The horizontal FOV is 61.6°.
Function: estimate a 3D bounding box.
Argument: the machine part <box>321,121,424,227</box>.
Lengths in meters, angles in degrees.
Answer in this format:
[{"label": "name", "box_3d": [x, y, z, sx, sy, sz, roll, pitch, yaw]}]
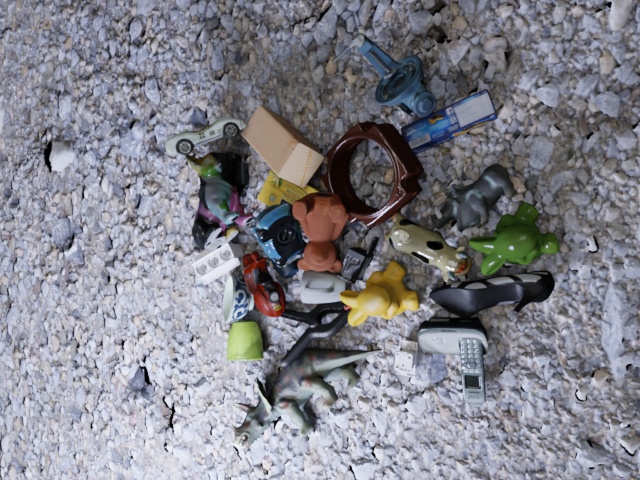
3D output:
[{"label": "machine part", "box_3d": [0.112, -0.147, 1.204, 0.201, 0.087, 0.201, -41, 76, 36]}]

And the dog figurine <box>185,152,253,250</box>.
[{"label": "dog figurine", "box_3d": [-0.271, -0.107, 1.320, 0.191, 0.108, 0.219, -39, 72, 21]}]

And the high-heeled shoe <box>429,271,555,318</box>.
[{"label": "high-heeled shoe", "box_3d": [0.367, 0.100, 1.157, 0.249, 0.145, 0.086, 8, 127, 46]}]

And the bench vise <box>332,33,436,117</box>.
[{"label": "bench vise", "box_3d": [0.149, -0.354, 1.131, 0.129, 0.240, 0.224, -40, 35, 24]}]

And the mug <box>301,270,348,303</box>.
[{"label": "mug", "box_3d": [0.012, 0.111, 1.271, 0.107, 0.109, 0.080, 1, 87, 9]}]

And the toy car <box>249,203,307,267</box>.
[{"label": "toy car", "box_3d": [-0.102, -0.020, 1.268, 0.109, 0.161, 0.103, -35, 39, -15]}]

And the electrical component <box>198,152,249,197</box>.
[{"label": "electrical component", "box_3d": [-0.248, -0.166, 1.395, 0.134, 0.058, 0.114, -5, 91, 22]}]

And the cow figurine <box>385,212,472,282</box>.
[{"label": "cow figurine", "box_3d": [0.240, 0.018, 1.158, 0.195, 0.127, 0.085, 26, 104, -4]}]

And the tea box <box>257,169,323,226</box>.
[{"label": "tea box", "box_3d": [-0.056, -0.100, 1.312, 0.170, 0.068, 0.098, 30, 101, 18]}]

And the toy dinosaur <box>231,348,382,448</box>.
[{"label": "toy dinosaur", "box_3d": [-0.042, 0.341, 1.291, 0.192, 0.131, 0.404, 44, 99, 15]}]

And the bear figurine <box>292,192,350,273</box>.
[{"label": "bear figurine", "box_3d": [-0.001, -0.005, 1.202, 0.120, 0.132, 0.195, 8, 107, 5]}]

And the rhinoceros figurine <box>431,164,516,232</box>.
[{"label": "rhinoceros figurine", "box_3d": [0.327, -0.084, 1.154, 0.190, 0.073, 0.112, -40, 78, 17]}]

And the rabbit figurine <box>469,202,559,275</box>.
[{"label": "rabbit figurine", "box_3d": [0.384, -0.003, 1.080, 0.159, 0.170, 0.121, -25, 81, 20]}]

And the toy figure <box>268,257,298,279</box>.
[{"label": "toy figure", "box_3d": [-0.110, 0.023, 1.341, 0.154, 0.064, 0.057, 58, 147, 16]}]

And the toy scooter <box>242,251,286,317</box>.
[{"label": "toy scooter", "box_3d": [-0.140, 0.096, 1.305, 0.075, 0.135, 0.184, -24, 67, -19]}]

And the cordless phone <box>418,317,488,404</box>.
[{"label": "cordless phone", "box_3d": [0.293, 0.262, 1.169, 0.147, 0.088, 0.184, -3, 94, 22]}]

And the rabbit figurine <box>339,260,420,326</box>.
[{"label": "rabbit figurine", "box_3d": [0.125, 0.123, 1.186, 0.162, 0.173, 0.122, -18, 88, 17]}]

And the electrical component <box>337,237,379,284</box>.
[{"label": "electrical component", "box_3d": [0.091, 0.040, 1.250, 0.048, 0.075, 0.119, 25, 104, 20]}]

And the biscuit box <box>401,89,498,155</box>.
[{"label": "biscuit box", "box_3d": [0.281, -0.254, 1.177, 0.203, 0.063, 0.059, -22, 83, 21]}]

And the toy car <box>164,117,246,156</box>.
[{"label": "toy car", "box_3d": [-0.273, -0.252, 1.287, 0.202, 0.074, 0.056, -22, 108, -7]}]
